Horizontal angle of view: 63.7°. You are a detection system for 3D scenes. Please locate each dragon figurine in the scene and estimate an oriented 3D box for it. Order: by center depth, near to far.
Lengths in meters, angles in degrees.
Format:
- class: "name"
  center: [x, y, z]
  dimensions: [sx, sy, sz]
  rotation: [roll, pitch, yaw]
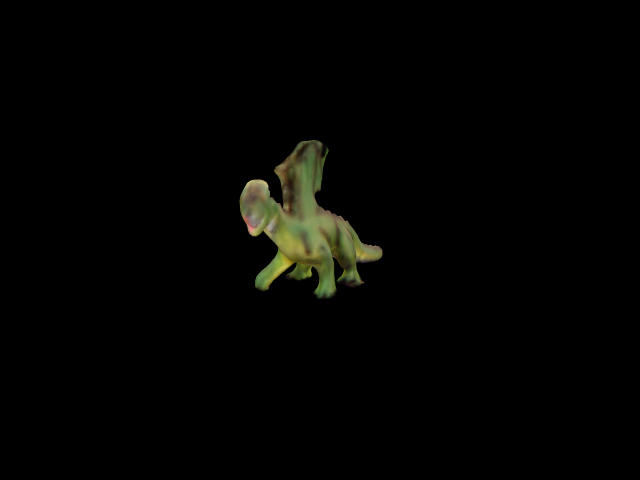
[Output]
- class: "dragon figurine"
  center: [0.003, -0.043, 0.850]
  dimensions: [0.122, 0.241, 0.413]
  rotation: [6, 13, 31]
